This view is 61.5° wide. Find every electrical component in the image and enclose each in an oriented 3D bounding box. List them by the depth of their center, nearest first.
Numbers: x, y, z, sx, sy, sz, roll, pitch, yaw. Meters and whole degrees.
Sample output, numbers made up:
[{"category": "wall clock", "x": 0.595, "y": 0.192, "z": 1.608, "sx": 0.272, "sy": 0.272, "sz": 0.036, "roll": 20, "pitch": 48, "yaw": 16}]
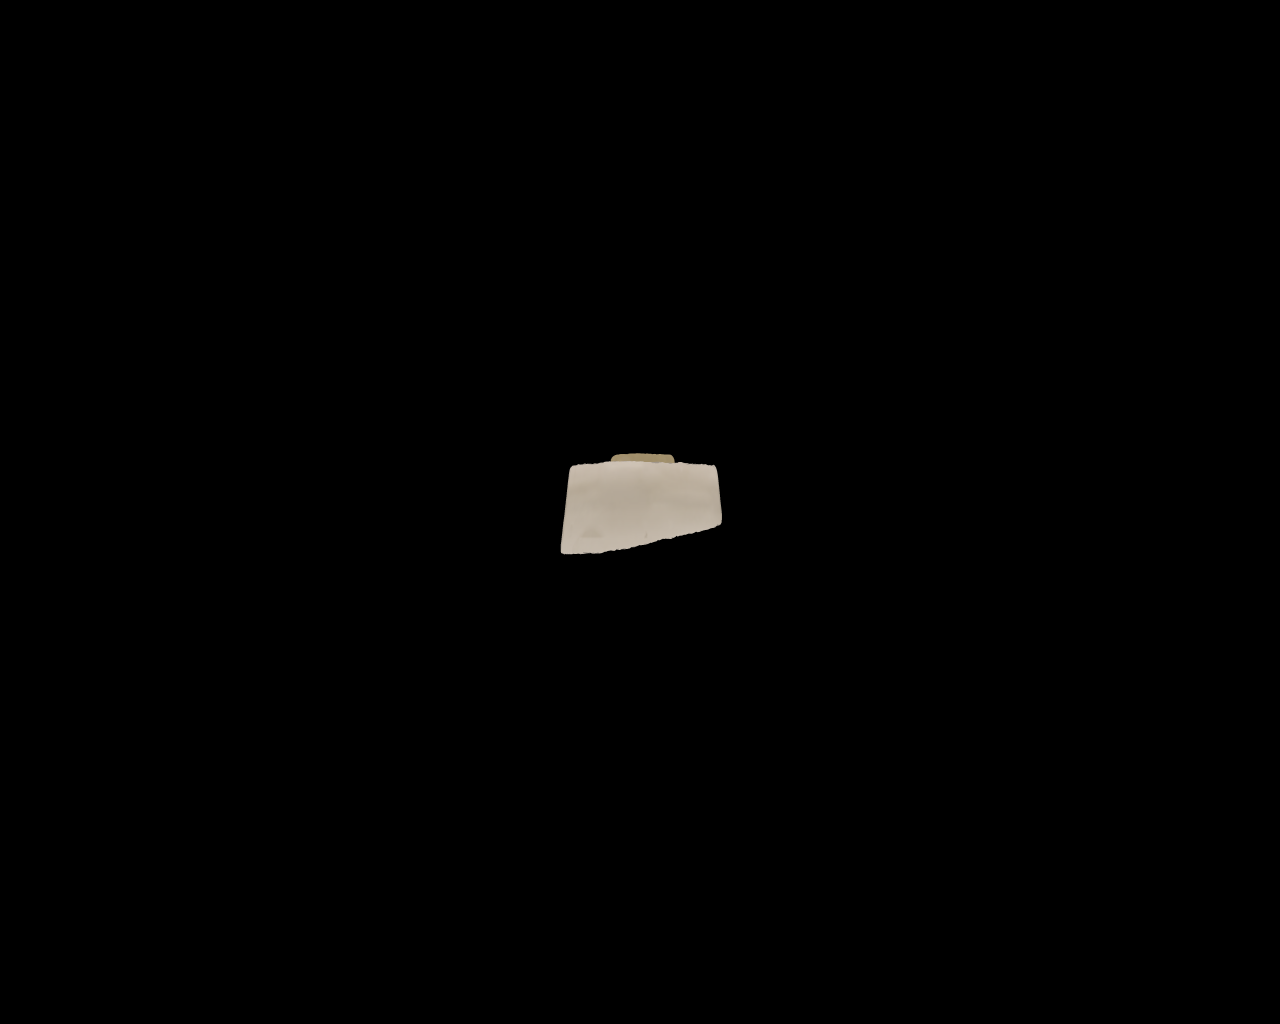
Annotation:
[{"category": "electrical component", "x": 0.001, "y": -0.003, "z": 0.650, "sx": 0.099, "sy": 0.064, "sz": 0.099, "roll": 0, "pitch": -3, "yaw": 0}]
